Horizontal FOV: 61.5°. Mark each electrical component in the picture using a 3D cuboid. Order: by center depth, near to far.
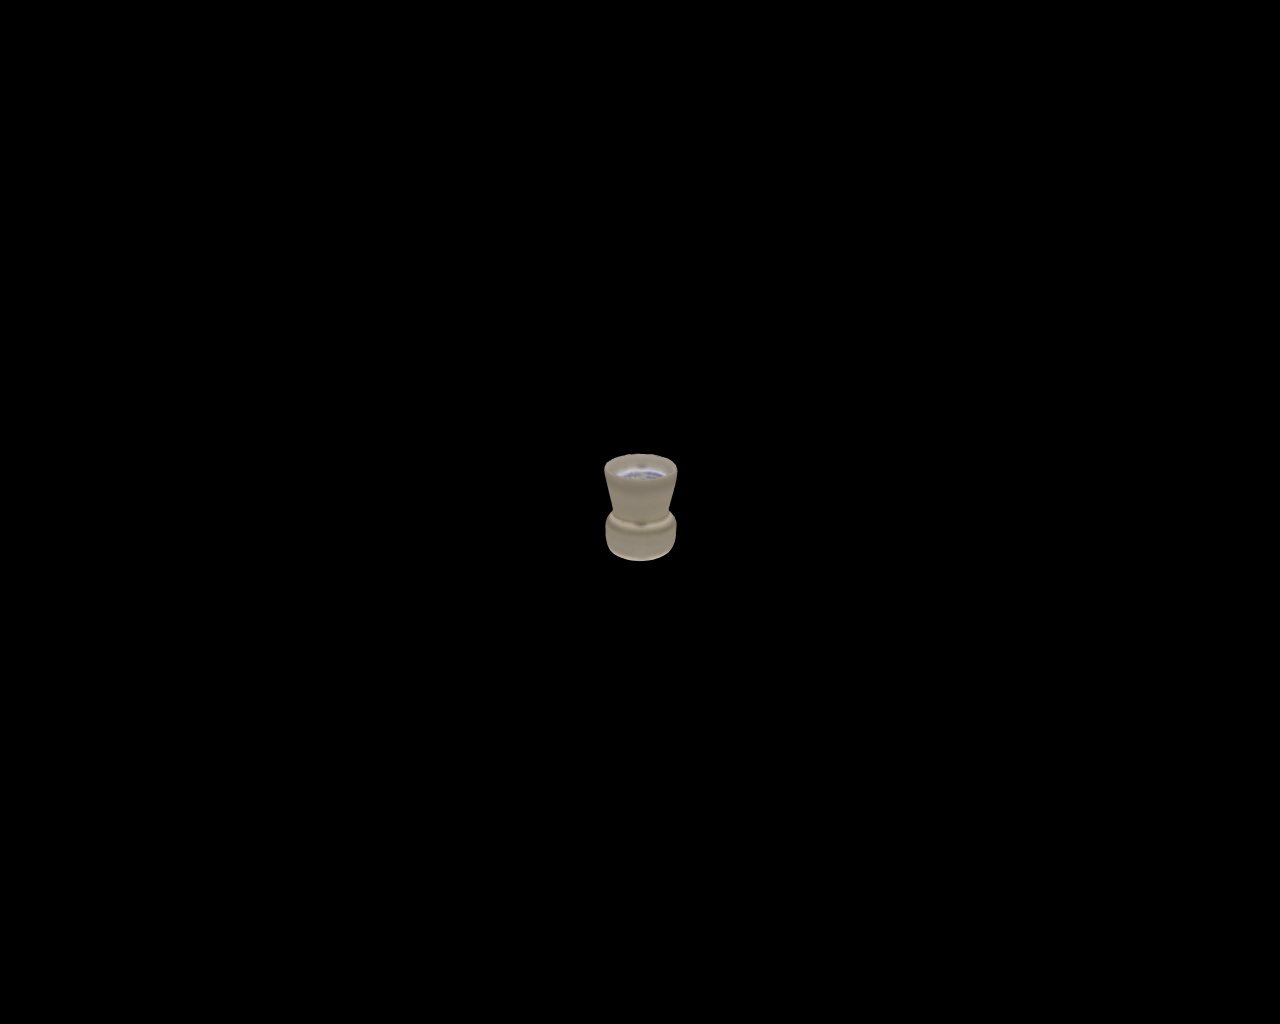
[{"bbox_3d":[0.001,-0.003,0.650,0.045,0.055,0.045,0,24,0],"label":"electrical component"}]
